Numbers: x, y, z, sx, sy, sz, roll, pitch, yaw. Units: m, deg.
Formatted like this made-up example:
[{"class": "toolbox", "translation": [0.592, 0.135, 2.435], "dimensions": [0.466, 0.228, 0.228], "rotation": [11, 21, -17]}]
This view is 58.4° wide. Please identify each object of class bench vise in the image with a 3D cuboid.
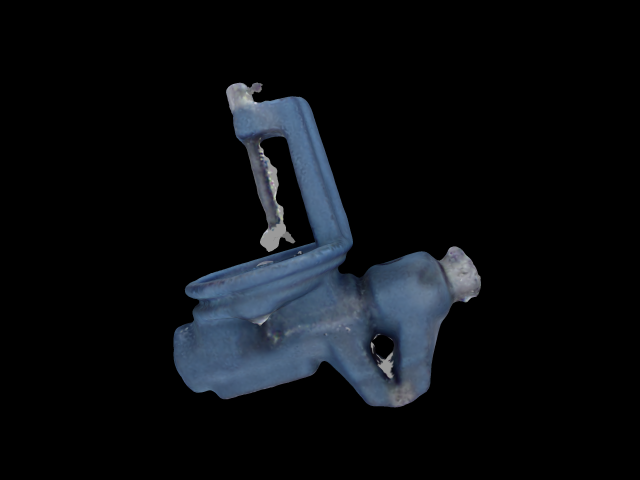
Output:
[{"class": "bench vise", "translation": [0.001, 0.001, 0.412], "dimensions": [0.208, 0.220, 0.121], "rotation": [-1, 4, -16]}]
